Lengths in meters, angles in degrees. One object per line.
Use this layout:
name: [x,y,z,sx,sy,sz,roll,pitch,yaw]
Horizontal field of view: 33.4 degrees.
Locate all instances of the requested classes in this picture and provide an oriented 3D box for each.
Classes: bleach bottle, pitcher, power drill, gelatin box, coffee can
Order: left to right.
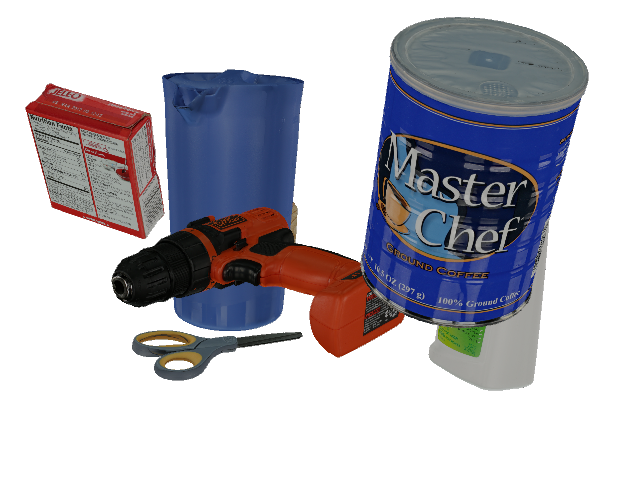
gelatin box: [-0.140,-0.050,0.675,0.073,0.089,0.030,18,48,17]
pitcher: [-0.081,-0.044,1.038,0.149,0.243,0.145,-2,15,-17]
power drill: [-0.041,0.029,0.823,0.188,0.057,0.184,19,28,33]
coffee can: [0.081,-0.038,0.589,0.102,0.140,0.103,4,35,-3]
bleach bottle: [0.153,-0.003,0.926,0.068,0.251,0.103,-3,15,-28]

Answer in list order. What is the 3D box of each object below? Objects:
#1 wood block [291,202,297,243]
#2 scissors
wood block: [-0.107,-0.042,1.318,0.090,0.090,0.206,-7,29,-21]
scissors: [-0.107,0.125,1.186,0.201,0.016,0.096,3,26,-16]
